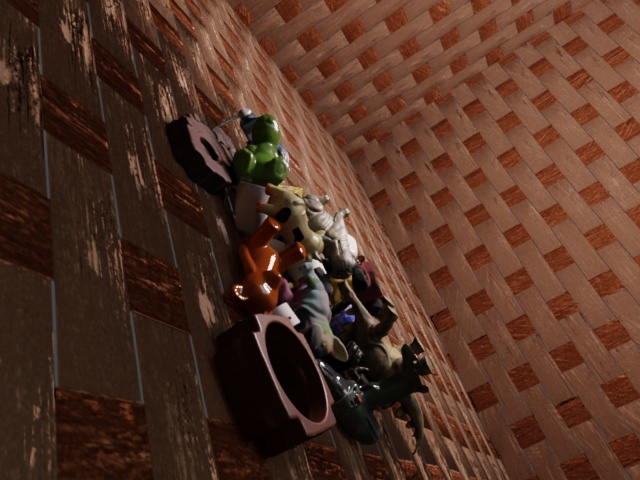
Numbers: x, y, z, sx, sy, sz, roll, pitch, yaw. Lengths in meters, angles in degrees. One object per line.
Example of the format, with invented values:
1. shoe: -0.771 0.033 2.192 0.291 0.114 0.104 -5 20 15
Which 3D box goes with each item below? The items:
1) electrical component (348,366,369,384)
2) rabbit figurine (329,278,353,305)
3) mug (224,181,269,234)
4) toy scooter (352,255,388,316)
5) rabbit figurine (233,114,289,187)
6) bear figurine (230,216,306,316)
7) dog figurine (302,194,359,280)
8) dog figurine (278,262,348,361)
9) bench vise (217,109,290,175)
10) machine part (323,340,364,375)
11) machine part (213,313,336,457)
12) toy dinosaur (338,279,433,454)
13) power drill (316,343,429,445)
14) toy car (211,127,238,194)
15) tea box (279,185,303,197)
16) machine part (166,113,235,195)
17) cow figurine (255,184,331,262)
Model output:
1. electrical component: 0.091 0.333 1.207 0.102 0.078 0.045 49 15 -10
2. rabbit figurine: 0.030 0.107 1.494 0.162 0.122 0.173 38 8 -34
3. mug: -0.157 -0.070 1.165 0.081 0.110 0.107 -28 130 -84
4. toy scooter: 0.125 0.115 1.397 0.135 0.075 0.183 -90 158 -53
5. rabbit figurine: -0.123 -0.199 1.242 0.159 0.121 0.170 95 3 -74
6. bear figurine: -0.100 0.060 1.011 0.120 0.132 0.196 45 11 -20
7. dog figurine: 0.001 -0.006 1.246 0.172 0.121 0.191 15 36 -17
8. dog figurine: -0.011 0.171 1.148 0.219 0.108 0.191 68 12 18
9. bench vise: -0.168 -0.250 1.504 0.223 0.129 0.240 49 -8 -1
10. machine part: 0.044 0.254 1.167 0.084 0.039 0.139 64 -30 4
11. machine part: -0.069 0.221 0.840 0.201 0.087 0.201 62 12 18
12. toy dinosaur: 0.157 0.299 1.266 0.471 0.198 0.105 57 12 -7
13. power drill: 0.106 0.292 1.081 0.231 0.207 0.086 66 -13 -21
14. toy car: -0.213 -0.188 1.316 0.202 0.053 0.089 59 9 7
15. tea box: -0.106 -0.101 1.380 0.169 0.098 0.068 -48 146 -75
16. machine part: -0.251 -0.184 1.148 0.179 0.056 0.179 56 13 -20
17. cow figurine: -0.052 -0.026 1.143 0.085 0.127 0.194 -61 155 -29
